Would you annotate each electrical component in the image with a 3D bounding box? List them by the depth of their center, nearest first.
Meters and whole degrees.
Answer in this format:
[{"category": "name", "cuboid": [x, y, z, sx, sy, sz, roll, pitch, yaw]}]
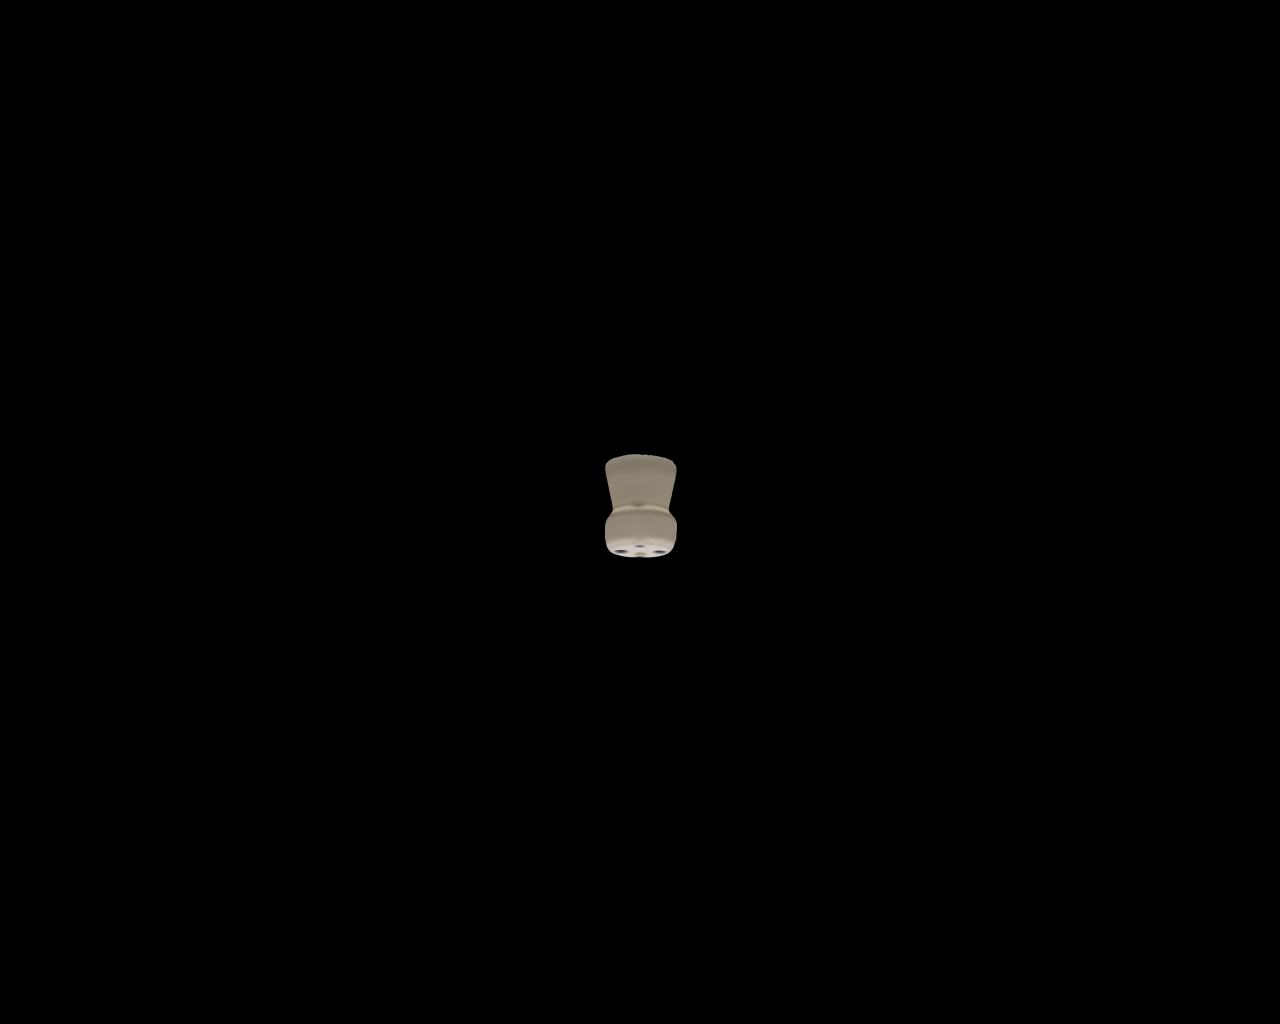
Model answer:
[{"category": "electrical component", "cuboid": [0.001, -0.003, 0.650, 0.045, 0.055, 0.045, 0, -15, 0]}]
